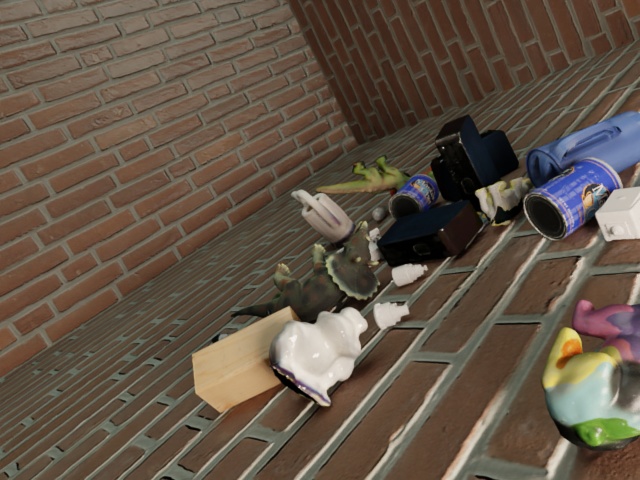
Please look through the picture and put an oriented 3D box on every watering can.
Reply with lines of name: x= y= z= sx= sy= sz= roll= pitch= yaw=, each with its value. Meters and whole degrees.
watering can: x=0.005 y=-0.083 z=1.654 sx=0.223 sy=0.104 sz=0.349 roll=44 pitch=-1 yaw=-14

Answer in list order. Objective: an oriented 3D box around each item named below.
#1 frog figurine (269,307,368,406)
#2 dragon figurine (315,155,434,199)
frog figurine: x=-0.002 y=0.174 z=0.849 sx=0.138 sy=0.162 sz=0.120 roll=33 pitch=-25 yaw=6
dragon figurine: x=0.214 y=-0.163 z=1.657 sx=0.413 sy=0.119 sz=0.247 roll=-21 pitch=36 yaw=-20
